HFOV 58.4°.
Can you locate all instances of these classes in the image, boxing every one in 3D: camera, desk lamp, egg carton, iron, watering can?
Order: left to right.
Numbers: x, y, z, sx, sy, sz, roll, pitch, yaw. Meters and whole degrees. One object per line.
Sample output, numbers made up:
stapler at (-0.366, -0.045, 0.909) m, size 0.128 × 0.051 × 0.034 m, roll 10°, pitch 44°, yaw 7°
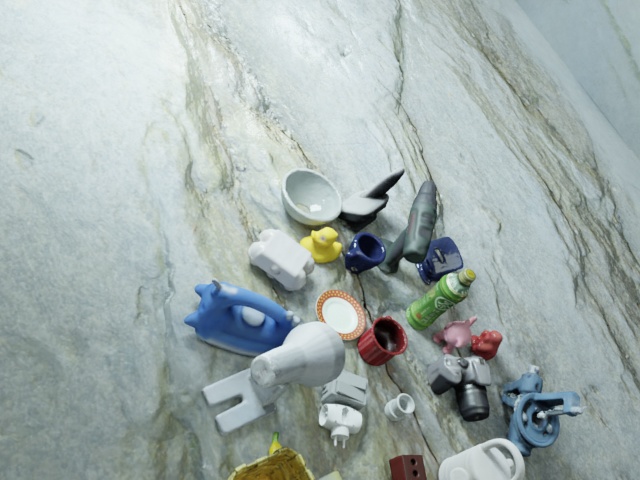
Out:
iron at (-0.128, 0.153, 1.145) m, size 0.259 × 0.141 × 0.118 m, roll 22°, pitch 47°, yaw -16°
desk lamp at (-0.079, 0.250, 1.050) m, size 0.204 × 0.213 × 0.118 m, roll -17°, pitch 66°, yaw -39°
egg carton at (-0.088, 0.046, 1.304) m, size 0.150 × 0.069 × 0.107 m, roll 36°, pitch 45°, yaw -3°
camera at (0.340, 0.341, 1.324) m, size 0.143 × 0.100 × 0.136 m, roll 13°, pitch 51°, yaw -24°
watering can at (0.330, 0.469, 1.153) m, size 0.173 × 0.193 × 0.101 m, roll -25°, pitch 72°, yaw -42°

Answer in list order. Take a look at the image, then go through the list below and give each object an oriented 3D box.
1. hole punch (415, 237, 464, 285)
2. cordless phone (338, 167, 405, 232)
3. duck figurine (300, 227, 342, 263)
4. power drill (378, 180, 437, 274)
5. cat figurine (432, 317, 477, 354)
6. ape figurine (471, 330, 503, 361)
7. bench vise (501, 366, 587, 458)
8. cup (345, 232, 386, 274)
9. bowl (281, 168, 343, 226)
hole punch at (0.316, 0.053, 1.538) m, size 0.101 × 0.091 × 0.108 m, roll -2°, pitch 58°, yaw -33°
cordless phone at (0.136, -0.119, 1.491) m, size 0.094 × 0.184 × 0.148 m, roll 44°, pitch 45°, yaw 5°
duck figurine at (0.013, 0.005, 1.388) m, size 0.105 × 0.086 × 0.077 m, roll 12°, pitch 51°, yaw -24°
power drill at (0.221, -0.017, 1.450) m, size 0.076 × 0.208 × 0.229 m, roll 24°, pitch 47°, yaw -14°
cat figurine at (0.342, 0.226, 1.402) m, size 0.128 × 0.117 × 0.067 m, roll -28°, pitch 74°, yaw -42°
ape figurine at (0.426, 0.259, 1.448) m, size 0.078 × 0.092 × 0.076 m, roll -15°, pitch 65°, yaw -39°
bench vise at (0.504, 0.372, 1.320) m, size 0.122 × 0.219 × 0.207 m, roll 13°, pitch 51°, yaw -23°
cup at (0.093, 0.045, 1.401) m, size 0.118 × 0.094 × 0.091 m, roll -17°, pitch 66°, yaw -40°
bowl at (-0.032, -0.096, 1.445) m, size 0.168 × 0.074 × 0.167 m, roll 17°, pitch 49°, yaw -21°
